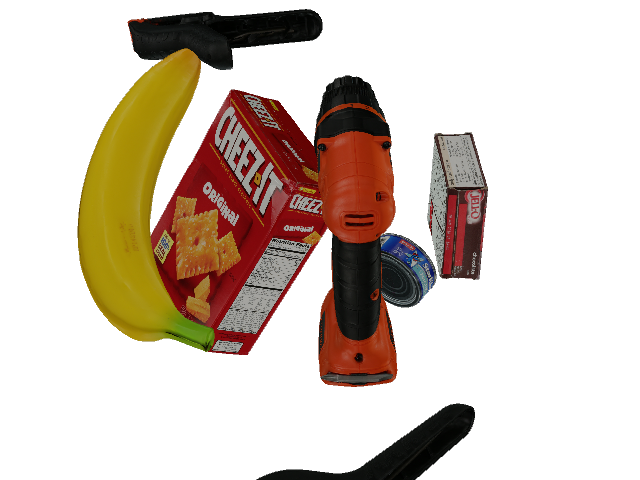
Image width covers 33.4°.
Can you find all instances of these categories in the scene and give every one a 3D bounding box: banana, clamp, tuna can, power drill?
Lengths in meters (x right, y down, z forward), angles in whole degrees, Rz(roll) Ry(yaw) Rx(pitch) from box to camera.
[{"bbox_3d":[-0.095,-0.022,0.572,0.069,0.198,0.037,-4,-32,-5],"label":"banana"},{"bbox_3d":[0.018,0.164,0.649,0.210,0.036,0.164,-6,29,3],"label":"clamp"},{"bbox_3d":[0.088,0.035,1.225,0.086,0.086,0.033,0,37,47],"label":"tuna can"},{"bbox_3d":[0.023,-0.006,0.759,0.057,0.188,0.184,-2,33,2],"label":"power drill"},{"bbox_3d":[-0.085,-0.168,0.867,0.120,0.039,0.172,-17,25,-39],"label":"clamp"}]

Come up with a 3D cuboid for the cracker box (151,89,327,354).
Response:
[{"bbox_3d":[-0.084,-0.017,1.074,0.071,0.214,0.164,9,34,-40],"label":"cracker box"}]

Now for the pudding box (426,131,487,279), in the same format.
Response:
[{"bbox_3d":[0.119,-0.032,0.934,0.039,0.090,0.113,0,30,-2],"label":"pudding box"}]
